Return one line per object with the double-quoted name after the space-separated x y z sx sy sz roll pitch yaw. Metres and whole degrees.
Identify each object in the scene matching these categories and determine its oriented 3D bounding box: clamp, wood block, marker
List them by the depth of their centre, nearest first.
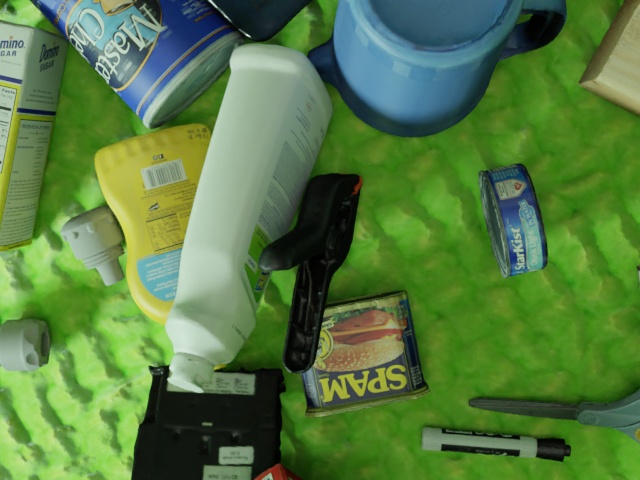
-0.005 0.001 0.802 0.039 0.120 0.171 7 53 12 "clamp"
0.313 -0.110 0.803 0.206 0.091 0.090 28 97 1 "wood block"
0.144 0.168 0.875 0.121 0.020 0.020 4 95 4 "marker"

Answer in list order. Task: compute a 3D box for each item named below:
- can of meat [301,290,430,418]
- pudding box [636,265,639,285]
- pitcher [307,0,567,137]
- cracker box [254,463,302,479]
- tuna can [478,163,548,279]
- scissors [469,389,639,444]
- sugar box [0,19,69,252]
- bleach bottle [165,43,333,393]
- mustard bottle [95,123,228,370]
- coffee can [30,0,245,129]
0.030 0.090 0.858 0.102 0.057 0.084 -11 91 4 "can of meat"
0.313 0.055 0.843 0.113 0.039 0.090 -8 95 5 "pudding box"
0.082 -0.153 0.739 0.145 0.243 0.149 40 90 1 "pitcher"
-0.026 0.280 0.818 0.164 0.072 0.213 -39 131 6 "cracker box"
0.149 -0.015 0.825 0.034 0.086 0.086 -13 94 3 "tuna can"
0.228 0.127 0.849 0.202 0.016 0.096 15 130 2 "scissors"
-0.246 -0.081 0.844 0.048 0.093 0.176 10 95 2 "sugar box"
-0.061 -0.013 0.786 0.068 0.102 0.250 9 69 23 "bleach bottle"
-0.108 0.010 0.846 0.096 0.058 0.191 -16 86 -13 "mustard bottle"
-0.142 -0.171 0.823 0.103 0.103 0.140 -43 91 6 "coffee can"
